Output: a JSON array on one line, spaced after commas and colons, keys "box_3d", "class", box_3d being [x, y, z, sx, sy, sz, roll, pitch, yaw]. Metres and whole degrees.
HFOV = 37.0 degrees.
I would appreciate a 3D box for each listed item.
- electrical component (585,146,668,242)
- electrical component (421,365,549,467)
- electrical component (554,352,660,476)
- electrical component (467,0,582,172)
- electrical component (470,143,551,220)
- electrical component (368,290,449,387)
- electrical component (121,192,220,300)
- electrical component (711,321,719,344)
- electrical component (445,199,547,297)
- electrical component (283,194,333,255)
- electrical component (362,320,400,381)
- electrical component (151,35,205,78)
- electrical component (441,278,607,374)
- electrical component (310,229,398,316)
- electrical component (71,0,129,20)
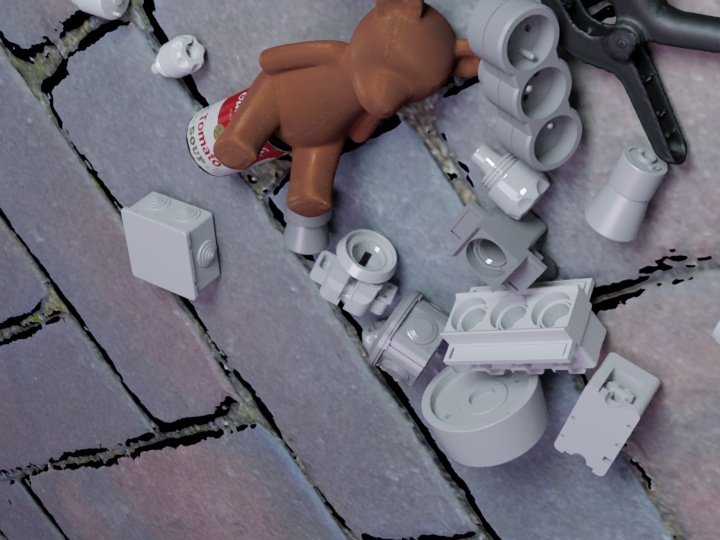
[{"box_3d": [0.199, -0.059, 0.794, 0.044, 0.044, 0.065, 32, 132, 15], "class": "electrical component"}, {"box_3d": [0.116, 0.128, 0.959, 0.108, 0.108, 0.060, 0, 127, 39], "class": "electrical component"}, {"box_3d": [0.210, 0.120, 0.910, 0.050, 0.056, 0.089, 32, 136, 16], "class": "electrical component"}, {"box_3d": [0.111, -0.141, 0.779, 0.073, 0.052, 0.138, 45, 165, 47], "class": "electrical component"}, {"box_3d": [0.115, -0.073, 0.848, 0.062, 0.043, 0.043, 43, 138, 6], "class": "electrical component"}, {"box_3d": [0.047, 0.062, 0.982, 0.051, 0.080, 0.080, 34, 137, 7], "class": "electrical component"}, {"box_3d": [-0.197, -0.027, 1.132, 0.100, 0.048, 0.099, 20, 132, 26], "class": "electrical component"}, {"box_3d": [0.307, 0.037, 0.776, 0.077, 0.043, 0.079, 31, 136, 16], "class": "electrical component"}, {"box_3d": [0.115, -0.023, 0.871, 0.081, 0.064, 0.042, 43, 137, 4], "class": "electrical component"}, {"box_3d": [-0.048, -0.049, 0.998, 0.045, 0.045, 0.055, 26, 134, 21], "class": "electrical component"}, {"box_3d": [0.027, 0.081, 1.045, 0.035, 0.035, 0.061, -4, 120, 41], "class": "electrical component"}, {"box_3d": [-0.172, -0.194, 0.994, 0.061, 0.035, 0.035, -11, 114, 46], "class": "electrical component"}, {"box_3d": [0.139, 0.052, 0.908, 0.121, 0.078, 0.063, -6, 140, 41], "class": "electrical component"}, {"box_3d": [0.000, 0.000, 0.986, 0.078, 0.058, 0.057, 28, 136, -1], "class": "electrical component"}, {"box_3d": [-0.251, -0.260, 1.003, 0.078, 0.040, 0.040, 22, 133, 25], "class": "electrical component"}]
